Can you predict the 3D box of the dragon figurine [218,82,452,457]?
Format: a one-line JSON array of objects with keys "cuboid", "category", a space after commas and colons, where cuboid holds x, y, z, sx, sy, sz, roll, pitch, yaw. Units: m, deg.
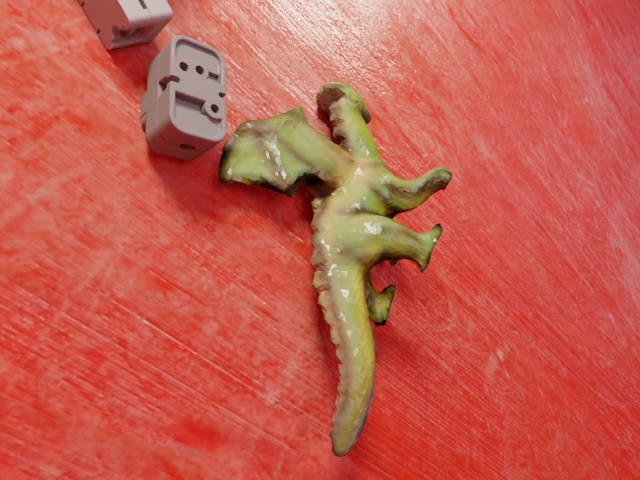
[{"cuboid": [0.002, -0.027, 0.538, 0.242, 0.120, 0.420, 32, 51, -10], "category": "dragon figurine"}]
